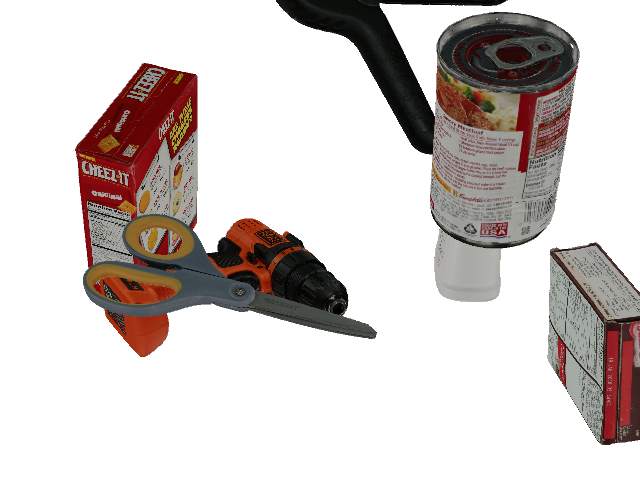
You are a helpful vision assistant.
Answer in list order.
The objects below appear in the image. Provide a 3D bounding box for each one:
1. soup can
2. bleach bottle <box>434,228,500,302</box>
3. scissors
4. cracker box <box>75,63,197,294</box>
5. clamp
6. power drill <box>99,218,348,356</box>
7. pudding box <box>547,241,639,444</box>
[{"bbox_3d":[0.091,-0.054,0.544,0.068,0.102,0.068,-1,42,1],"label":"soup can"},{"bbox_3d":[0.160,-0.068,1.079,0.068,0.251,0.102,2,31,-1],"label":"bleach bottle"},{"bbox_3d":[-0.061,0.023,0.741,0.201,0.096,0.016,3,-41,0],"label":"scissors"},{"bbox_3d":[-0.190,-0.054,1.135,0.072,0.214,0.164,14,44,10],"label":"cracker box"},{"bbox_3d":[0.030,-0.164,0.754,0.209,0.164,0.036,25,-27,-14],"label":"clamp"},{"bbox_3d":[-0.089,0.045,0.955,0.187,0.057,0.185,-15,26,-27],"label":"power drill"},{"bbox_3d":[0.181,0.064,0.694,0.039,0.090,0.113,-6,24,-6],"label":"pudding box"}]
